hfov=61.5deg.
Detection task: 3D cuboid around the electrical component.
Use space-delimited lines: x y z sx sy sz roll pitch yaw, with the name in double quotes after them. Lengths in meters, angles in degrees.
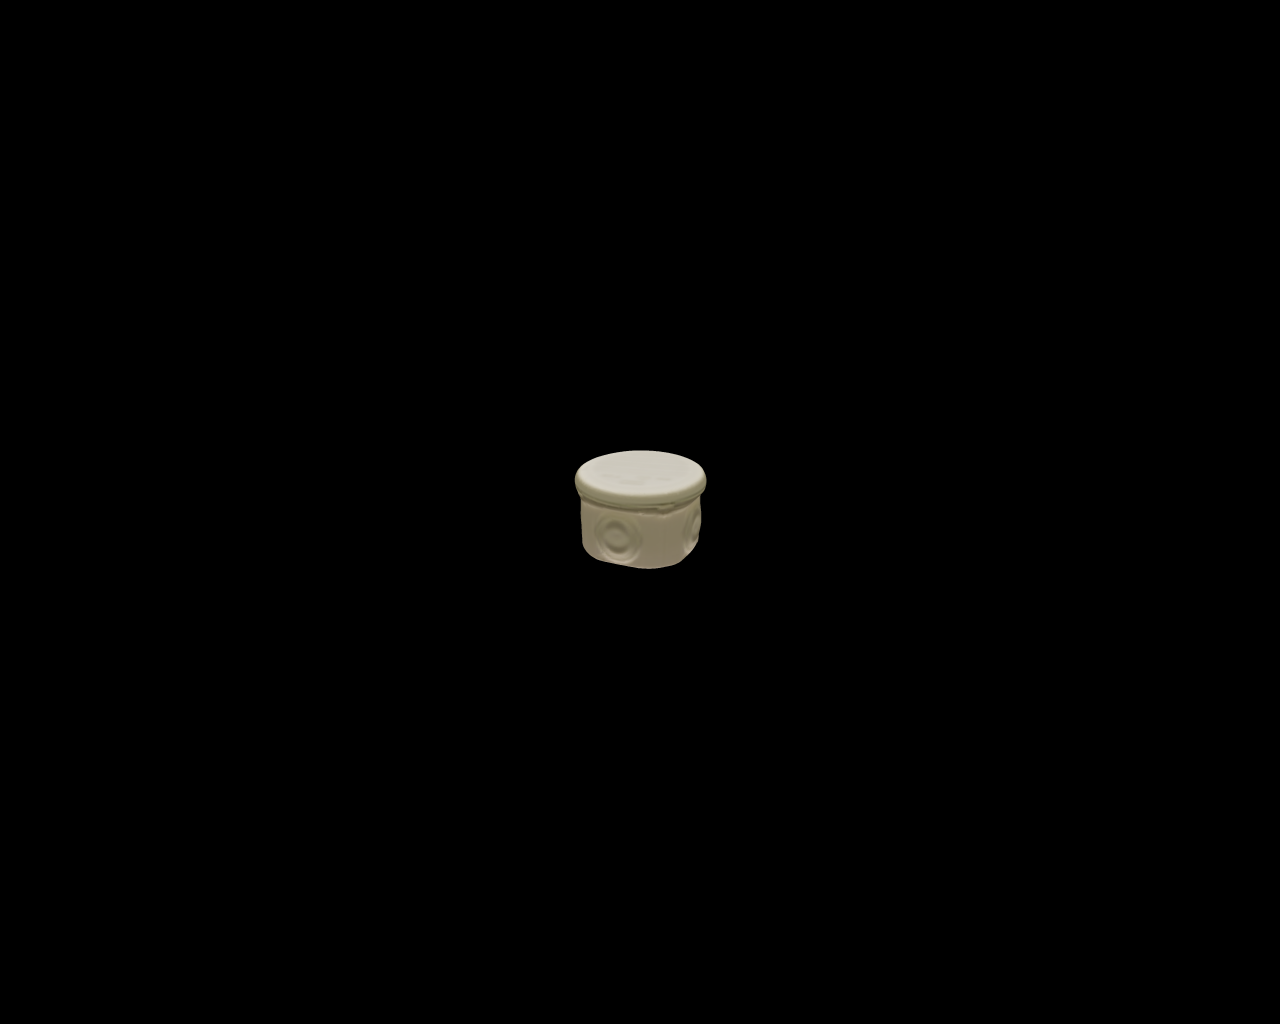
0.001 -0.003 0.650 0.080 0.050 0.080 0 23 0 "electrical component"
